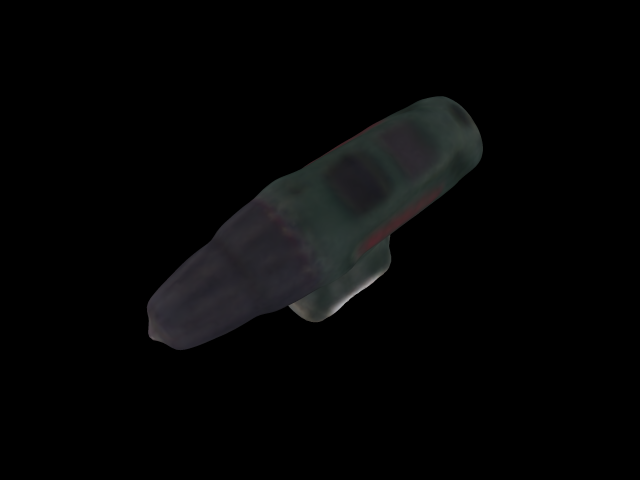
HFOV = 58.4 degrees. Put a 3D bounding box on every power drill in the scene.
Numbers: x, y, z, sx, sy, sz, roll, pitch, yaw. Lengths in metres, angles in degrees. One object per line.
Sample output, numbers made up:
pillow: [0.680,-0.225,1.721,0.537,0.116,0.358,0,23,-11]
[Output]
power drill: [0.004,0.001,0.400,0.230,0.208,0.075,-38,80,-7]
